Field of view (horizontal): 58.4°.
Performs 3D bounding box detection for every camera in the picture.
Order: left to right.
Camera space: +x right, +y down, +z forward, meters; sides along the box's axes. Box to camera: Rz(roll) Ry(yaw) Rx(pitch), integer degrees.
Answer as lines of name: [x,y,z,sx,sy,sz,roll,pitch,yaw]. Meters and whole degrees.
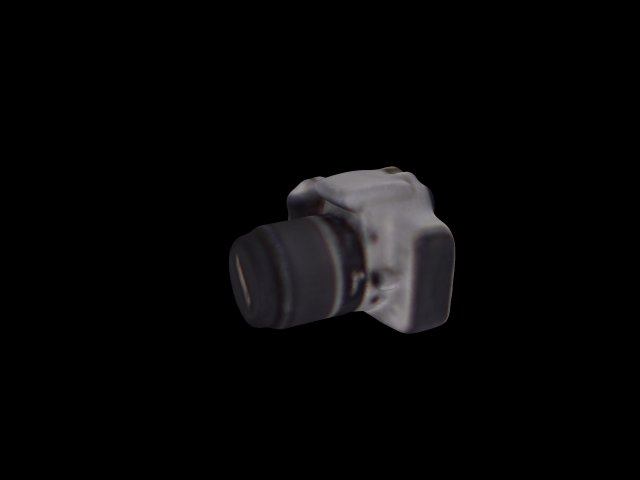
camera: [0.004,0.001,0.400,0.137,0.101,0.142,-11,23,-27]
